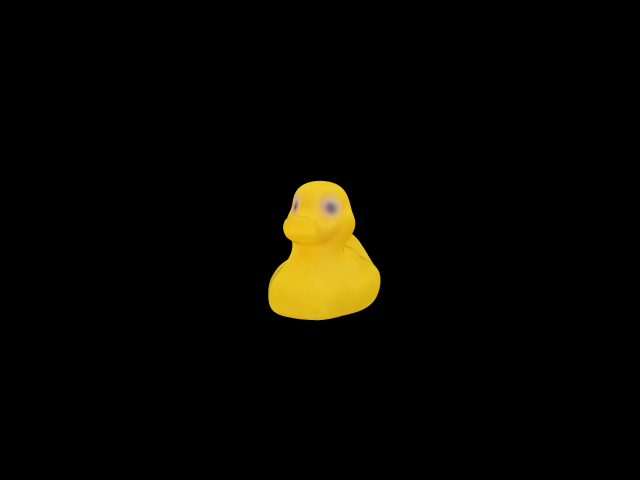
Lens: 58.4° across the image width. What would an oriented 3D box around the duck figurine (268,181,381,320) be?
[{"bbox_3d":[0.004,0.001,0.400,0.077,0.086,0.105,4,10,24],"label":"duck figurine"}]
